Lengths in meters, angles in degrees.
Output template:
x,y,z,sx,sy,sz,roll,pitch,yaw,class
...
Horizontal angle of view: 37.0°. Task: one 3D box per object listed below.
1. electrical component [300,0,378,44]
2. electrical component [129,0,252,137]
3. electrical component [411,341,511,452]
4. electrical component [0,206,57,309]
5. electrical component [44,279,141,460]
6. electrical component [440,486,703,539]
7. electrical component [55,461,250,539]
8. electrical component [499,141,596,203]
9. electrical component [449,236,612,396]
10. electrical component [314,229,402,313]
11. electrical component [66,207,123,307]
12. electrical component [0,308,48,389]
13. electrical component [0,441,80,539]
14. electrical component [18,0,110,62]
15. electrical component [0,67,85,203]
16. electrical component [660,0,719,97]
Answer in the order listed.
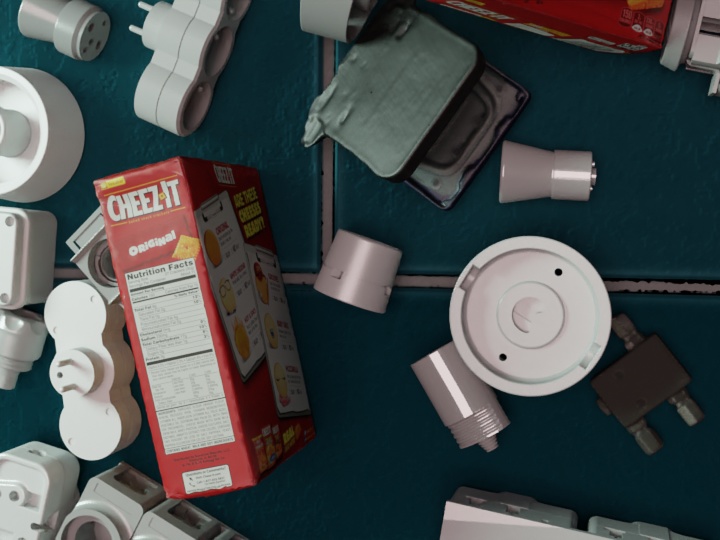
x,y,z,sx,sy,sz,roll,pitch,yaw,class
-0.015,-0.211,0.753,0.064,0.099,0.099,23,98,5,electrical component
-0.138,-0.177,0.805,0.074,0.052,0.138,25,98,11,electrical component
0.075,0.093,0.772,0.043,0.043,0.081,-31,85,13,electrical component
-0.305,-0.014,0.850,0.113,0.057,0.078,6,94,13,electrical component
-0.212,0.077,0.824,0.052,0.074,0.138,-7,91,14,electrical component
0.147,0.225,0.752,0.186,0.060,0.105,10,95,13,electrical component
-0.153,0.227,0.823,0.150,0.062,0.089,29,99,11,electrical component
0.132,-0.067,0.753,0.065,0.044,0.044,4,94,8,electrical component
0.120,0.030,0.749,0.108,0.060,0.108,1,93,13,electrical component
0.000,0.000,0.780,0.055,0.055,0.047,21,93,12,electrical component
-0.177,-0.006,0.817,0.042,0.064,0.081,-44,82,12,electrical component
-0.275,0.063,0.854,0.043,0.043,0.062,20,99,12,electrical component
-0.260,0.187,0.848,0.054,0.059,0.095,15,96,12,electrical component
-0.228,-0.191,0.830,0.055,0.045,0.045,26,98,10,electrical component
-0.278,-0.107,0.837,0.108,0.060,0.108,1,93,14,electrical component
0.234,-0.157,0.715,0.057,0.058,0.078,13,96,10,electrical component
